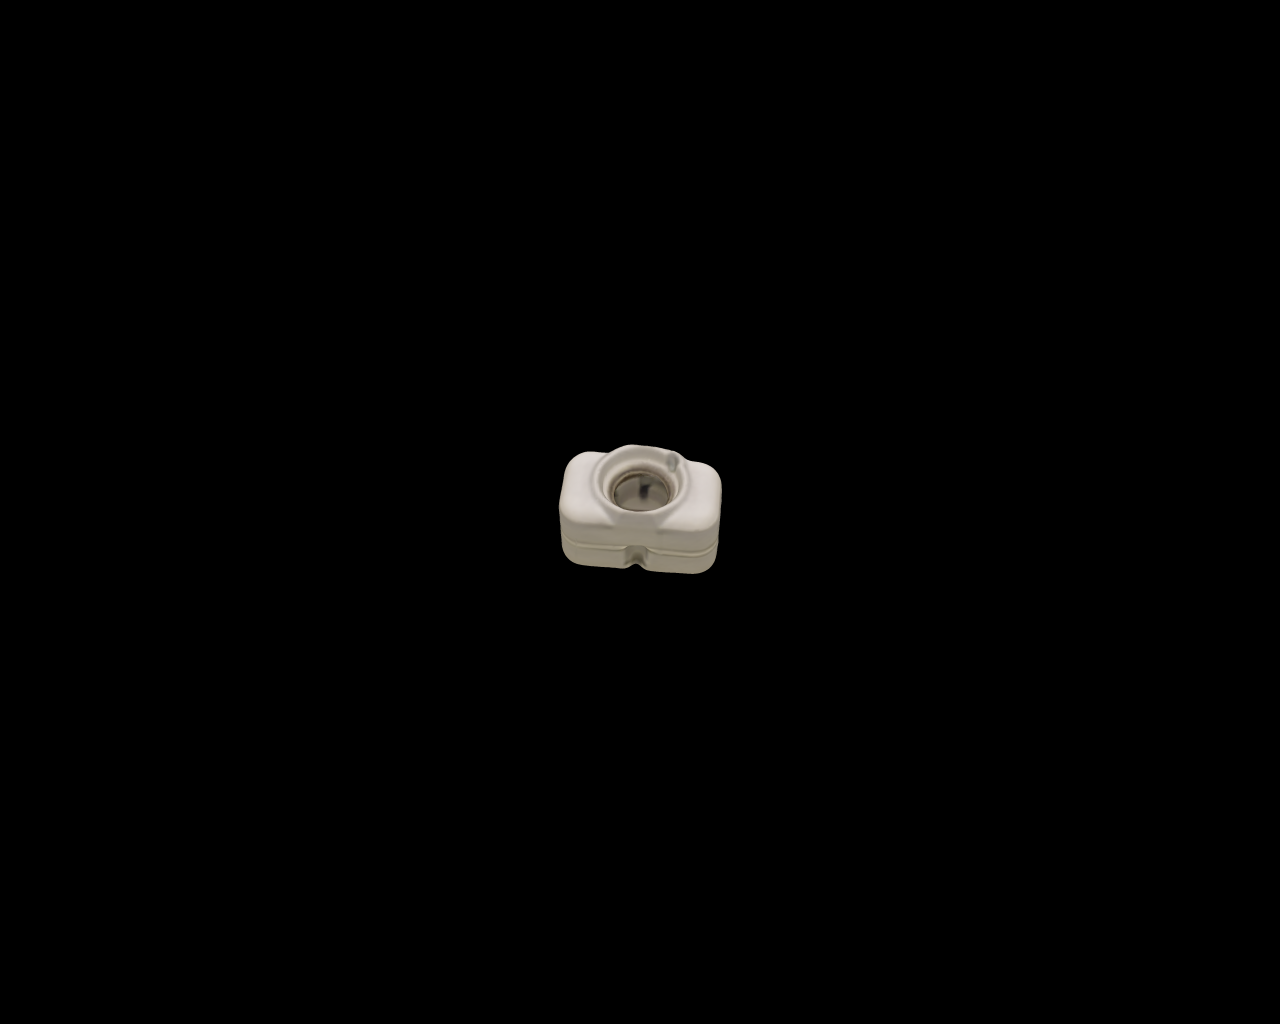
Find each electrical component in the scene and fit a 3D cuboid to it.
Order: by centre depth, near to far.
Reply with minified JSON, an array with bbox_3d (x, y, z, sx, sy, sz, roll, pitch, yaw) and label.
[{"bbox_3d":[0.001,-0.003,0.650,0.095,0.054,0.059,5,-37,4],"label":"electrical component"}]
